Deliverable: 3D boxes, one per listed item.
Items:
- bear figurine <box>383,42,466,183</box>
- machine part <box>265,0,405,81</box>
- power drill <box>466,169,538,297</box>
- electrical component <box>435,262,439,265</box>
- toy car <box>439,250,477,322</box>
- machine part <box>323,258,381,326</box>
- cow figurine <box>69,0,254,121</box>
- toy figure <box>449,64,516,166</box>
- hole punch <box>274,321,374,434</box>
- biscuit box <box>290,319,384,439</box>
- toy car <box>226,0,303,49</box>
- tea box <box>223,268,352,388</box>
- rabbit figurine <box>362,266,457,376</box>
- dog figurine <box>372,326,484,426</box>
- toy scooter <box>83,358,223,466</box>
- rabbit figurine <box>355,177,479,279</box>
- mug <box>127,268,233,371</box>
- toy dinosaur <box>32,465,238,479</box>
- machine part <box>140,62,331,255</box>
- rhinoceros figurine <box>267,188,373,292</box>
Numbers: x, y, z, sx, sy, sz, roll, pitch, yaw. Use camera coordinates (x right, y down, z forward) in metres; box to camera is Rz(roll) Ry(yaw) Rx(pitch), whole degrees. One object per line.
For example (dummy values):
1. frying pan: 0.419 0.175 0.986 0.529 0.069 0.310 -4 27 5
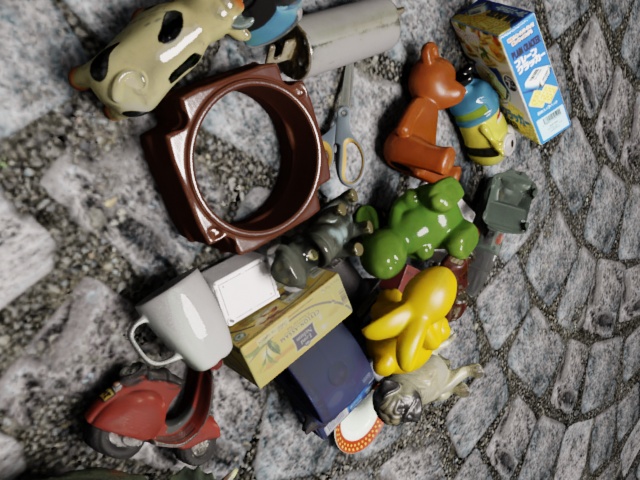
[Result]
1. bear figurine: 0.181 -0.192 0.833 0.196 0.132 0.120 -63 156 -5
2. machine part: 0.026 -0.271 0.718 0.243 0.079 0.079 -30 117 -31
3. power drill: 0.307 -0.018 0.943 0.207 0.086 0.232 60 47 -70
4. electrical component: 0.201 0.077 0.967 0.063 0.021 0.094 -2 101 -38
5. toy car: 0.229 0.091 0.919 0.089 0.053 0.201 -46 146 -25
6. machine part: 0.048 0.069 0.833 0.084 0.039 0.138 -48 127 -12
7. cow figurine: -0.153 -0.207 0.553 0.195 0.127 0.085 -51 129 -17
8. toy figure: 0.275 -0.210 0.932 0.180 0.089 0.082 49 66 -26
9. hole punch: 0.008 0.183 0.754 0.116 0.092 0.142 46 58 10
10. biscuit box: 0.047 0.213 0.843 0.203 0.063 0.059 -39 122 -26
11. toy car: -0.077 -0.314 0.620 0.161 0.109 0.103 56 41 -20
12. tea box: -0.052 0.106 0.718 0.169 0.098 0.068 -35 118 -27
13. rabbit figurine: 0.125 0.107 0.759 0.162 0.122 0.173 -31 157 -46
14. dog figurine: 0.152 0.248 0.900 0.190 0.121 0.172 -26 148 -24
15. toy scooter: -0.182 0.193 0.646 0.183 0.075 0.135 30 79 -42
16. rabbit figurine: 0.117 -0.013 0.790 0.170 0.159 0.121 -35 119 -24
17. mug: -0.157 0.103 0.619 0.109 0.081 0.107 -41 102 -38
18. toy dinosaur: -0.222 0.299 0.565 0.192 0.131 0.404 -43 135 3
19. machine part: -0.093 -0.098 0.650 0.201 0.087 0.201 -31 118 -31
20. rhinoceros figurine: -0.001 -0.002 0.711 0.073 0.112 0.190 65 31 -14
